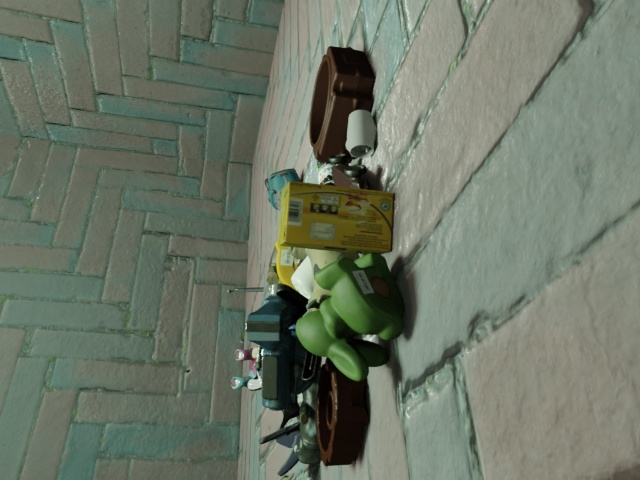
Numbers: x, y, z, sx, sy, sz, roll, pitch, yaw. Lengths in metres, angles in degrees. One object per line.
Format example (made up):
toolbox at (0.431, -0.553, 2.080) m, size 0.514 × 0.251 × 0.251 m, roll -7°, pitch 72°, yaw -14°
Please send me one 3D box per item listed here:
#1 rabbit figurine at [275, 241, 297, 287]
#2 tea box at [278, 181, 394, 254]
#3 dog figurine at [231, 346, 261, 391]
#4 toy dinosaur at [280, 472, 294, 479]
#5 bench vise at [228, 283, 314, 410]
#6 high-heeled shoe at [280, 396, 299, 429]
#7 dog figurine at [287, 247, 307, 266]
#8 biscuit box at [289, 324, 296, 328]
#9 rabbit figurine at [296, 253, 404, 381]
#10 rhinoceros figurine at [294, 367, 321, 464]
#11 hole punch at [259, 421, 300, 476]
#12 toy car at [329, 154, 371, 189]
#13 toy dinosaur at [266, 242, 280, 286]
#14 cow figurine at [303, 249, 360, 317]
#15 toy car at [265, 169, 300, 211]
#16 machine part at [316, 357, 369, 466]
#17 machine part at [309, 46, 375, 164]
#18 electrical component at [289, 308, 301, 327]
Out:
rabbit figurine at (-0.036, 0.076, 1.284) m, size 0.173 × 0.122 × 0.162 m, roll 62°, pitch -157°, yaw -87°
tea box at (0.025, -0.032, 0.841) m, size 0.068 × 0.170 × 0.098 m, roll 158°, pitch 119°, yaw -75°
dog figurine at (-0.120, 0.341, 1.427) m, size 0.192 × 0.219 × 0.108 m, roll -9°, pitch 73°, yaw 33°
toy dinosaur at (-0.094, 0.643, 1.235) m, size 0.192 × 0.131 × 0.404 m, roll -121°, pitch 44°, yaw -69°
bench vise at (-0.062, 0.190, 0.999) m, size 0.240 × 0.129 × 0.223 m, roll 19°, pitch -122°, yaw -70°
high-heeled shoe at (-0.071, 0.333, 1.278) m, size 0.145 × 0.086 × 0.248 m, roll -57°, pitch -28°, yaw -61°
dog figurine at (-0.005, -0.005, 1.094) m, size 0.191 × 0.121 × 0.172 m, roll -129°, pitch 42°, yaw -69°
biscuit box at (-0.055, 0.258, 1.290) m, size 0.062 × 0.059 × 0.203 m, roll 59°, pitch 171°, yaw -8°
rabbit figurine at (0.042, 0.120, 0.786) m, size 0.170 × 0.121 × 0.159 m, roll -43°, pitch 74°, yaw 35°
rhinoceros figurine at (-0.015, 0.349, 1.079) m, size 0.112 × 0.073 × 0.190 m, roll 142°, pitch 133°, yaw -72°
hole punch at (-0.062, 0.447, 1.169) m, size 0.092 × 0.116 × 0.142 m, roll 62°, pitch 171°, yaw 19°
toy car at (0.059, -0.104, 0.985) m, size 0.202 × 0.053 × 0.089 m, roll -126°, pitch 26°, yaw -71°
toy dinosaur at (-0.103, 0.074, 1.555) m, size 0.199 × 0.105 × 0.470 m, roll -101°, pitch 25°, yaw -63°
cow figurine at (0.021, 0.061, 0.902) m, size 0.085 × 0.127 × 0.195 m, roll 111°, pitch 147°, yaw -61°
toy car at (-0.110, -0.139, 1.689) m, size 0.161 × 0.109 × 0.103 m, roll 97°, pitch 154°, yaw -52°
machine part at (0.033, 0.292, 0.923) m, size 0.179 × 0.056 × 0.179 m, roll -174°, pitch 90°, yaw -79°
machine part at (0.037, -0.274, 1.096) m, size 0.201 × 0.087 × 0.201 m, roll -99°, pitch 17°, yaw -48°
electrical component at (-0.095, 0.209, 1.442) m, size 0.134 × 0.058 × 0.114 m, roll -33°, pitch -41°, yaw -58°
